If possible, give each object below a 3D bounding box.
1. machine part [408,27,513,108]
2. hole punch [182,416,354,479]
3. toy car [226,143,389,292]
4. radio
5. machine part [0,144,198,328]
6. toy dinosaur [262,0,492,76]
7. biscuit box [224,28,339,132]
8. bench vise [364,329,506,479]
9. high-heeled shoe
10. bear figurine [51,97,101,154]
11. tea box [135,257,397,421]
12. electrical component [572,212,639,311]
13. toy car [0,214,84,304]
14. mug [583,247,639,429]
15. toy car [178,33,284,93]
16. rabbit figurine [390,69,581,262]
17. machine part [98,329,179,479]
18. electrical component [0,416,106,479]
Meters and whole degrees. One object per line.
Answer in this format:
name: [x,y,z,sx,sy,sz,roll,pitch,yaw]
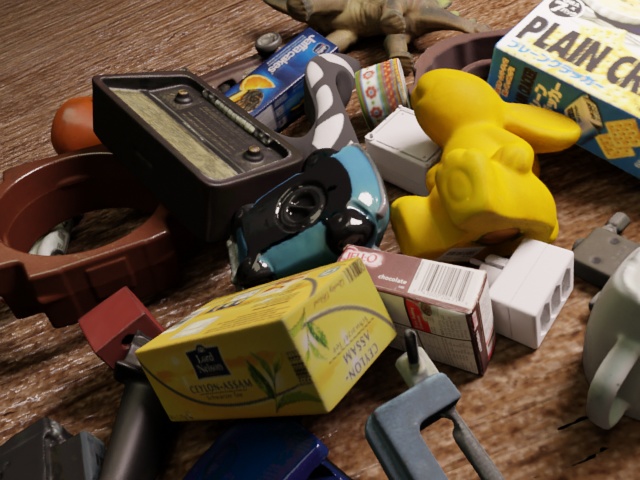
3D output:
machine part: [0.186,-0.169,0.601,0.179,0.056,0.179,-12,46,12]
hole punch: [-0.046,0.169,0.357,0.116,0.092,0.142,24,64,43]
toy car: [-0.001,-0.001,0.487,0.162,0.102,0.109,-33,46,14]
radio: [-0.133,-0.102,0.576,0.131,0.073,0.230,-22,53,-41]
machine part: [-0.250,-0.013,0.587,0.201,0.087,0.202,-21,48,-22]
toy dinosaur: [0.047,-0.345,0.807,0.472,0.104,0.198,23,53,28]
biscuit box: [-0.062,-0.192,0.713,0.203,0.059,0.063,-43,67,-14]
bench vise: [0.089,0.166,0.258,0.224,0.128,0.241,-26,60,-12]
high-heeled shoe: [0.037,-0.148,0.646,0.145,0.086,0.249,27,51,16]
bear figurine: [-0.255,-0.131,0.737,0.196,0.120,0.132,14,7,4]
tea box: [-0.043,0.076,0.394,0.170,0.068,0.098,-17,11,41]
electrical component: [0.230,0.018,0.423,0.094,0.021,0.063,-41,45,-16]
toy car: [-0.354,-0.002,0.681,0.073,0.056,0.202,-20,43,5]
mug: [0.201,0.060,0.334,0.109,0.107,0.081,-36,42,-14]
toy car: [-0.121,-0.223,0.769,0.202,0.089,0.053,-18,43,5]
rabbit figurine: [0.139,-0.076,0.461,0.162,0.121,0.173,-7,64,-14]
machine part: [-0.137,0.143,0.425,0.039,0.084,0.139,-31,38,36]
electrical component: [-0.229,0.211,0.418,0.134,0.058,0.115,-32,45,-7]
